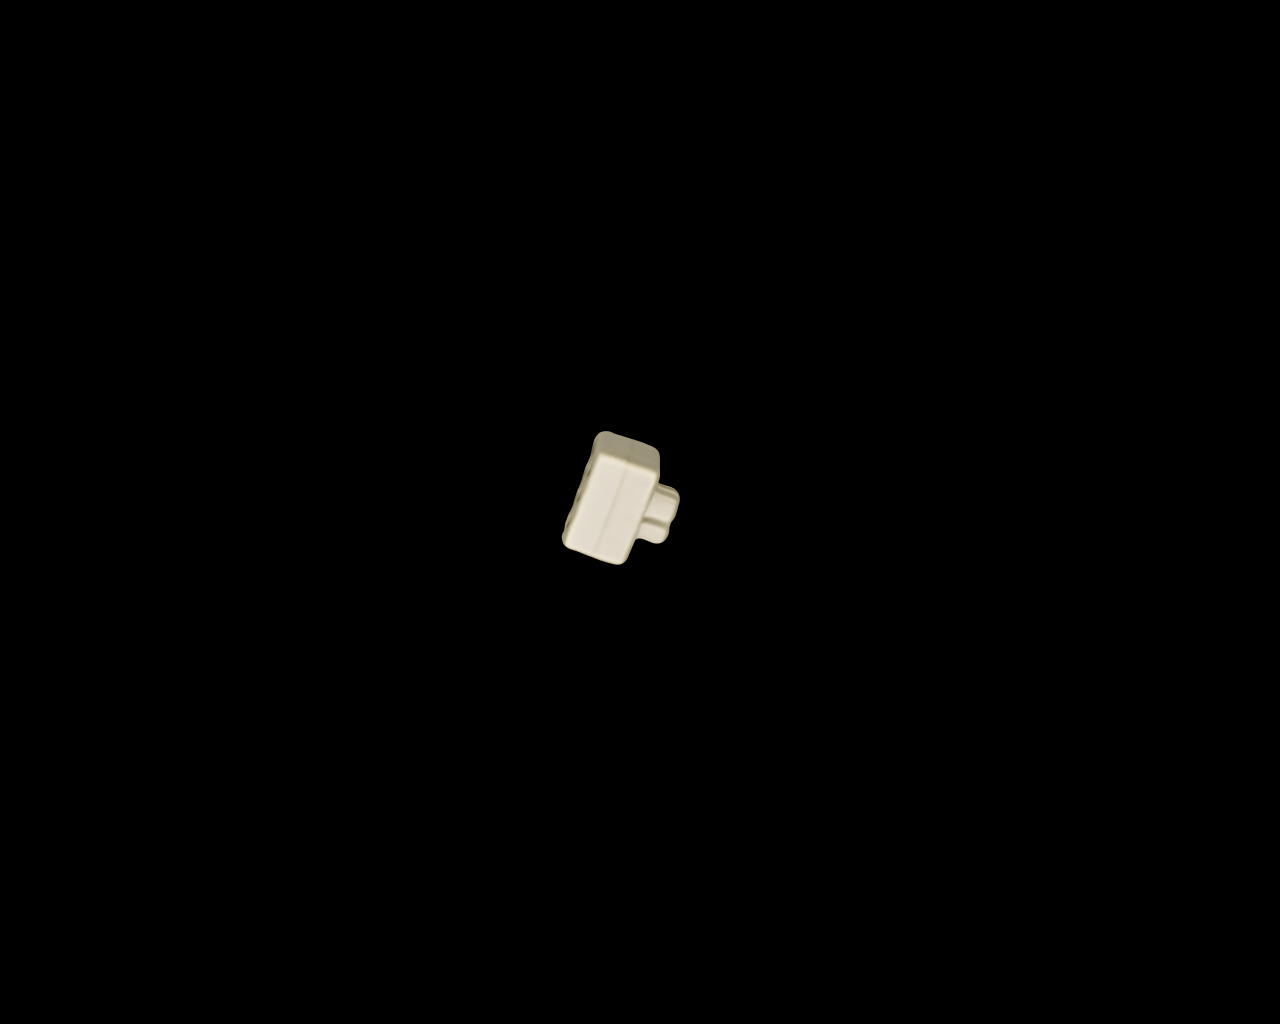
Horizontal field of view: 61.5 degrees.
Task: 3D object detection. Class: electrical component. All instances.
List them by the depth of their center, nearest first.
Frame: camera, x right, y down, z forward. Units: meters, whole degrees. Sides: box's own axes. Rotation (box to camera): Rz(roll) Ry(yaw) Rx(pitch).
[{"bbox_3d":[0.001,-0.003,0.650,0.077,0.065,0.047,19,20,-7],"label":"electrical component"}]
